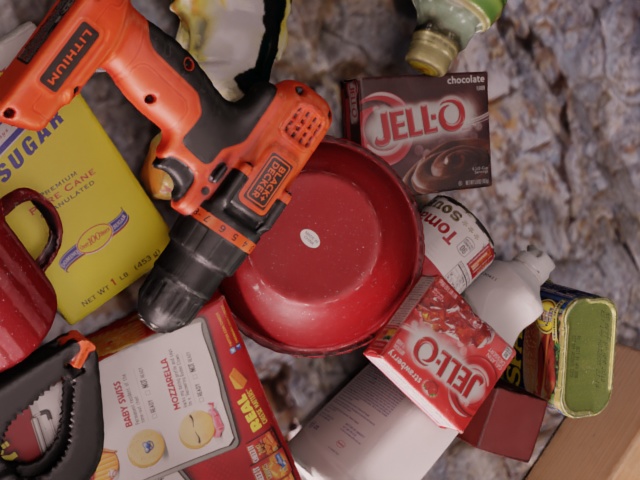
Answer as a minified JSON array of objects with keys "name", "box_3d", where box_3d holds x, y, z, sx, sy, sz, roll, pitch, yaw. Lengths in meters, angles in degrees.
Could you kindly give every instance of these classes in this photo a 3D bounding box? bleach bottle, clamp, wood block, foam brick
[{"name":"bleach bottle","box_3d":[0.091,0.100,0.808,0.250,0.103,0.068,-44,121,-13]},{"name":"clamp","box_3d":[-0.199,0.149,0.636,0.164,0.036,0.210,22,89,-32]},{"name":"wood block","box_3d":[0.249,0.202,0.905,0.090,0.091,0.206,40,80,-24]},{"name":"foam brick","box_3d":[0.132,0.136,0.847,0.052,0.078,0.051,20,90,-26]}]

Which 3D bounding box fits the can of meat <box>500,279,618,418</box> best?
[{"name":"can of meat","box_3d":[0.192,0.086,0.865,0.057,0.084,0.102,-2,98,-25]}]

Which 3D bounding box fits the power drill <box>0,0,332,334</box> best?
[{"name":"power drill","box_3d":[-0.104,-0.055,0.651,0.187,0.057,0.184,36,85,-30]}]

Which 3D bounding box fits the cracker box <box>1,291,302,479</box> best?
[{"name":"cracker box","box_3d":[-0.137,0.149,0.726,0.213,0.072,0.164,-27,107,-18]}]

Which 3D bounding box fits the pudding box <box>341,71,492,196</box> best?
[{"name":"pudding box","box_3d":[0.073,-0.081,0.809,0.113,0.039,0.090,-7,99,-25]}]

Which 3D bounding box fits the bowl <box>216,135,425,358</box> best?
[{"name":"bowl","box_3d":[-0.005,0.001,0.739,0.162,0.055,0.162,0,84,-1]}]

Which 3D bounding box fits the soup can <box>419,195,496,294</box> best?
[{"name":"soup can","box_3d":[0.075,0.023,0.809,0.102,0.069,0.068,-42,112,-14]}]

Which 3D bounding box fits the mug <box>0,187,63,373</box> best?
[{"name":"mug","box_3d":[-0.201,0.019,0.632,0.117,0.093,0.081,-48,137,-22]}]

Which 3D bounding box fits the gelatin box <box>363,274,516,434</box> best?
[{"name":"gelatin box","box_3d":[0.085,0.079,0.743,0.089,0.030,0.073,45,71,-19]}]

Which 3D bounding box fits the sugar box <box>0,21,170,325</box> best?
[{"name":"sugar box","box_3d":[-0.177,-0.042,0.694,0.093,0.048,0.176,-38,112,-16]}]
